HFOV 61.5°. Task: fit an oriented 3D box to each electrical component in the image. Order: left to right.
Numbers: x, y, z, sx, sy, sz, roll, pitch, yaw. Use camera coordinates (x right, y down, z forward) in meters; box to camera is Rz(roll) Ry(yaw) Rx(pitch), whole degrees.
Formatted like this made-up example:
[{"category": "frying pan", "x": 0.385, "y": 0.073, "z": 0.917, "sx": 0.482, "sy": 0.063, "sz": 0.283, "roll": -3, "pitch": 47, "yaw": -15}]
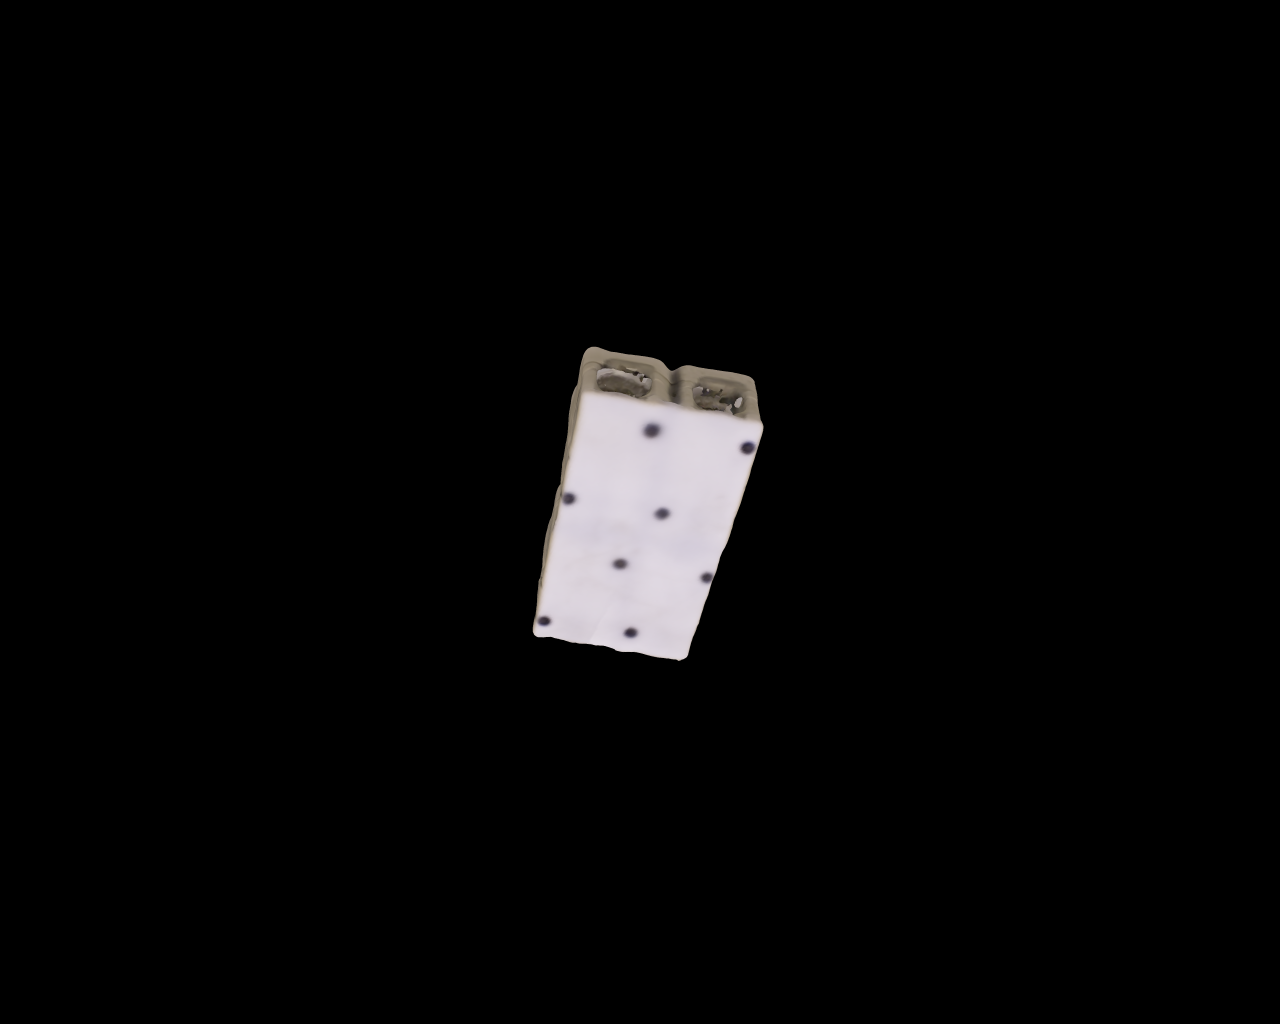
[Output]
[{"category": "electrical component", "x": 0.001, "y": -0.003, "z": 0.650, "sx": 0.105, "sy": 0.186, "sz": 0.060, "roll": 9, "pitch": 36, "yaw": -7}]
